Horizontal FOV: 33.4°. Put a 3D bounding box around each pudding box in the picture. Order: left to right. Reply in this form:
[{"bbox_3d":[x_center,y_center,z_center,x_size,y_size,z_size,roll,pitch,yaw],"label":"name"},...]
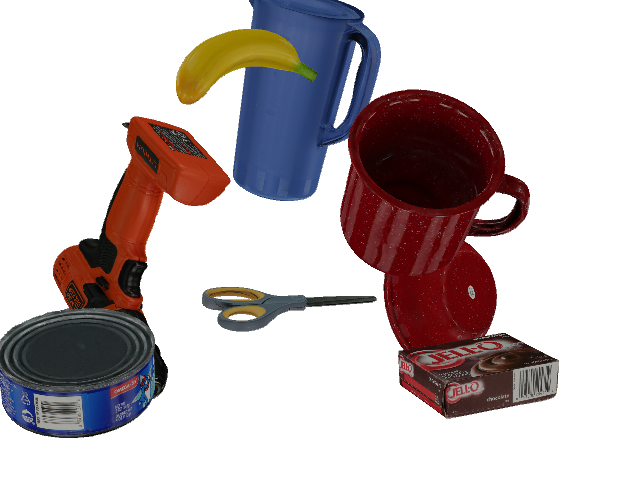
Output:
[{"bbox_3d":[0.136,0.116,0.932,0.113,0.039,0.090,-5,14,-21],"label":"pudding box"}]

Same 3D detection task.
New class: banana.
[{"bbox_3d":[-0.081,-0.175,1.041,0.070,0.037,0.197,43,37,21],"label":"banana"}]

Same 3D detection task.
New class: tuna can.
[{"bbox_3d":[-0.134,0.072,0.592,0.086,0.034,0.086,1,25,-1],"label":"tuna can"}]

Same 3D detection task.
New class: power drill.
[{"bbox_3d":[-0.143,0.010,0.853,0.057,0.188,0.185,13,24,-42],"label":"power drill"}]

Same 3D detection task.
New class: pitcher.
[{"bbox_3d":[-0.026,-0.172,1.292,0.144,0.243,0.149,6,23,-15],"label":"pitcher"}]

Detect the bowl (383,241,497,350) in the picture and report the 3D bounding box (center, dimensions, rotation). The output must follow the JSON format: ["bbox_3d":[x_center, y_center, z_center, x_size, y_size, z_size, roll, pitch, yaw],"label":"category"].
[{"bbox_3d":[0.144,0.059,1.171,0.161,0.162,0.055,0,-8,-43],"label":"bowl"}]

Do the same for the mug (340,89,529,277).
[{"bbox_3d":[0.069,-0.029,0.653,0.117,0.093,0.081,10,-34,-2],"label":"mug"}]

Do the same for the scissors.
[{"bbox_3d":[-0.033,0.078,1.194,0.201,0.016,0.096,4,24,-4],"label":"scissors"}]
